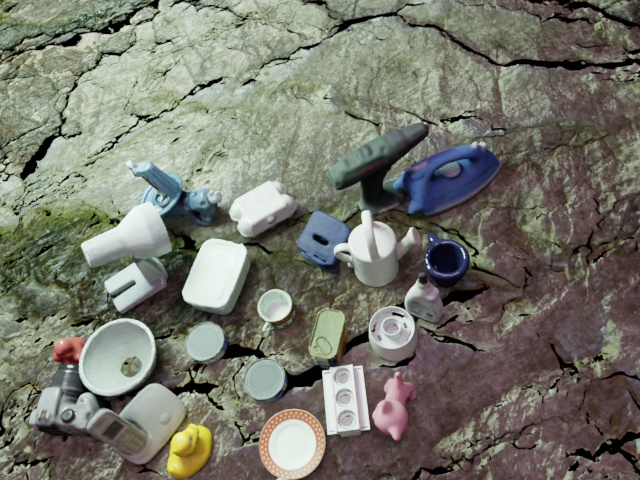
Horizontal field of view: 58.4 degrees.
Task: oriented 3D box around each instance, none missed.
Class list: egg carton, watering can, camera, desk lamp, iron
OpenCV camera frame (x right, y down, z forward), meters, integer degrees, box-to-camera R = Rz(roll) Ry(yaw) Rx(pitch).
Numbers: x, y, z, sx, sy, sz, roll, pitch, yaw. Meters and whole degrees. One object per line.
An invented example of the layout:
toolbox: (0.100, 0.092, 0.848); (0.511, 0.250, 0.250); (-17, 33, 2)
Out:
egg carton: (-0.134, -0.072, 1.357); (0.150, 0.069, 0.107); (-31, 59, -8)
watering can: (0.117, 0.008, 1.189); (0.173, 0.194, 0.100); (-26, 58, -5)
camera: (-0.510, 0.324, 1.173); (0.143, 0.101, 0.137); (-4, 59, 9)
desk lamp: (-0.410, 0.036, 1.259); (0.203, 0.214, 0.117); (-35, 59, -10)
iron: (0.297, -0.162, 1.288); (0.258, 0.142, 0.118); (-24, 58, -4)

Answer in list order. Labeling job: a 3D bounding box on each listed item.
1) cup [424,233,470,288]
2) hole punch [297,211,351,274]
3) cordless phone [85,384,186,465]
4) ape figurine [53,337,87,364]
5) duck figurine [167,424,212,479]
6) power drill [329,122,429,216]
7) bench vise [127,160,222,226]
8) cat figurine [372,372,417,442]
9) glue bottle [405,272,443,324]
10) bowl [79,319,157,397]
cup: (0.257, 0.049, 1.197); (0.092, 0.095, 0.117); (-25, 58, -5)
hole punch: (0.012, 0.005, 1.272); (0.108, 0.091, 0.101); (29, 68, 24)
cordless phone: (-0.349, 0.336, 1.086); (0.094, 0.185, 0.148); (28, 68, 24)
ape figurine: (-0.540, 0.240, 1.234); (0.077, 0.092, 0.076); (21, 65, 21)
duck figurine: (-0.257, 0.398, 1.090); (0.077, 0.086, 0.105); (24, 67, 22)
power drill: (0.136, -0.151, 1.272); (0.229, 0.209, 0.075); (-23, 58, -3)
bench vise: (-0.341, -0.123, 1.337); (0.207, 0.220, 0.121); (-15, 58, 2)
cat figurine: (0.135, 0.306, 1.053); (0.067, 0.118, 0.128); (9, 62, 16)
glue bottle: (0.204, 0.108, 1.126); (0.078, 0.173, 0.037); (22, 66, 22)
bowl: (-0.414, 0.256, 1.211); (0.167, 0.075, 0.167); (-5, 59, 8)
